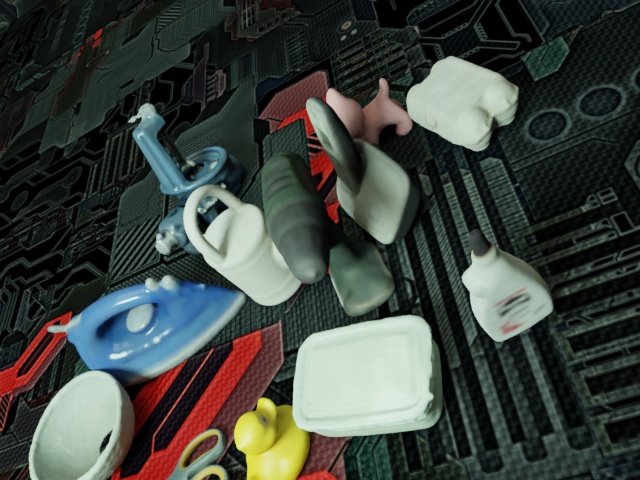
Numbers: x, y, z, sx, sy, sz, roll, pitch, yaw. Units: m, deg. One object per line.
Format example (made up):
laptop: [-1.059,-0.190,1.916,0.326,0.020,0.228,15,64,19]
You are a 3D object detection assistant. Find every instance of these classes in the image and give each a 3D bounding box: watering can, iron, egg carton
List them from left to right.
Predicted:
iron: [-0.248,0.107,0.818,0.258,0.142,0.118,-29,47,14]
watering can: [-0.100,-0.001,0.755,0.172,0.195,0.101,-22,49,20]
egg carton: [0.189,-0.186,0.778,0.107,0.070,0.149,-46,45,-2]

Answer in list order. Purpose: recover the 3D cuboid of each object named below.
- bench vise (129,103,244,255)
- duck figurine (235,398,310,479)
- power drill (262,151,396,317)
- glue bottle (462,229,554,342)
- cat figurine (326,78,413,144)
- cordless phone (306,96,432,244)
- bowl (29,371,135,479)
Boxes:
bench vise: [-0.208,-0.090,0.876,0.121,0.220,0.207,-18,50,23]
duck figurine: [-0.064,0.228,0.642,0.077,0.086,0.104,-1,59,34]
power drill: [0.006,0.002,0.670,0.075,0.209,0.229,-34,46,10]
glue bottle: [0.173,0.039,0.554,0.078,0.174,0.037,-37,46,7]
cat figurine: [0.056,-0.181,0.831,0.128,0.118,0.067,-37,46,7]
cordless phone: [0.050,-0.091,0.724,0.094,0.186,0.147,-46,45,-2]
bowl: [-0.313,0.271,0.791,0.167,0.075,0.167,-18,51,23]
